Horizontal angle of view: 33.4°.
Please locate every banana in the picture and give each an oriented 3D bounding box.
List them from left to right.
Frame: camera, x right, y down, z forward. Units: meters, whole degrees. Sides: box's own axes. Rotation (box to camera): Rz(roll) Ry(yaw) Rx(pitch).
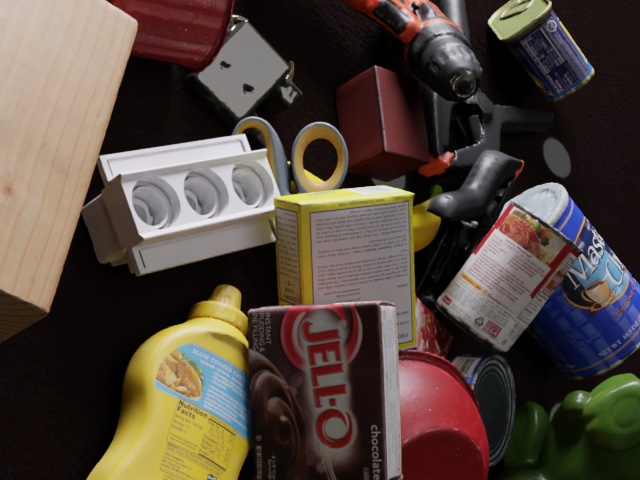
[{"bbox_3d":[0.032,-0.022,0.844,0.197,0.037,0.070,9,47,-40],"label":"banana"}]

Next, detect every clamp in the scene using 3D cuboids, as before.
[{"bbox_3d":[0.132,-0.129,0.973,0.164,0.036,0.209,53,43,-8],"label":"clamp"},{"bbox_3d":[0.121,-0.013,0.881,0.039,0.120,0.171,30,38,18],"label":"clamp"}]

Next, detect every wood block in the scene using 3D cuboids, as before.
[{"bbox_3d":[-0.187,-0.053,0.625,0.090,0.091,0.206,29,55,-29],"label":"wood block"}]

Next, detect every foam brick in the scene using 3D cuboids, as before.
[{"bbox_3d":[0.051,-0.094,0.877,0.052,0.051,0.078,11,66,-39],"label":"foam brick"}]

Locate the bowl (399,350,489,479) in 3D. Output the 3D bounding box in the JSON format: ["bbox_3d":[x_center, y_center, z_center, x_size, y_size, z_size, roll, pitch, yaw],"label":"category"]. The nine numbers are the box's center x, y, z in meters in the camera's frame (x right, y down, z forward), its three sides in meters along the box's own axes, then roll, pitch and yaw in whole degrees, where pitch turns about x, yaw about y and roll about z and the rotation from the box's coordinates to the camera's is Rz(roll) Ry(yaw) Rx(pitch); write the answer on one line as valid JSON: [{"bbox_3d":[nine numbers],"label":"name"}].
[{"bbox_3d":[0.059,0.159,0.720,0.161,0.055,0.162,-8,107,-27],"label":"bowl"}]

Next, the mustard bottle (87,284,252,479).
[{"bbox_3d":[-0.082,0.112,0.668,0.096,0.058,0.191,35,53,-28],"label":"mustard bottle"}]

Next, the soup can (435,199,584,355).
[{"bbox_3d":[0.145,0.029,0.825,0.068,0.068,0.102,34,96,-26],"label":"soup can"}]

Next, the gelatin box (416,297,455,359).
[{"bbox_3d":[0.059,0.085,0.822,0.073,0.030,0.089,46,48,-17],"label":"gelatin box"}]

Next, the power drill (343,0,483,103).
[{"bbox_3d":[0.040,-0.192,0.858,0.187,0.057,0.184,32,17,-26],"label":"power drill"}]

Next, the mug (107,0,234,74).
[{"bbox_3d":[-0.122,-0.175,0.746,0.081,0.093,0.117,4,38,-35],"label":"mug"}]

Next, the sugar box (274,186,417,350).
[{"bbox_3d":[0.019,0.055,0.737,0.093,0.048,0.176,-7,103,-28],"label":"sugar box"}]

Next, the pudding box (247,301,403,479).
[{"bbox_3d":[0.003,0.096,0.666,0.039,0.090,0.113,6,79,-65],"label":"pudding box"}]

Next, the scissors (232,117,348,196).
[{"bbox_3d":[-0.005,0.001,0.778,0.096,0.016,0.202,-21,89,-11],"label":"scissors"}]

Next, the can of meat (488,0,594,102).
[{"bbox_3d":[0.215,-0.188,1.035,0.084,0.057,0.102,49,14,-19],"label":"can of meat"}]

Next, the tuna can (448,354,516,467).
[{"bbox_3d":[0.121,0.132,0.833,0.086,0.034,0.086,0,90,-57],"label":"tuna can"}]

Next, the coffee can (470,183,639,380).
[{"bbox_3d":[0.208,0.036,0.922,0.140,0.103,0.102,49,48,-15],"label":"coffee can"}]
